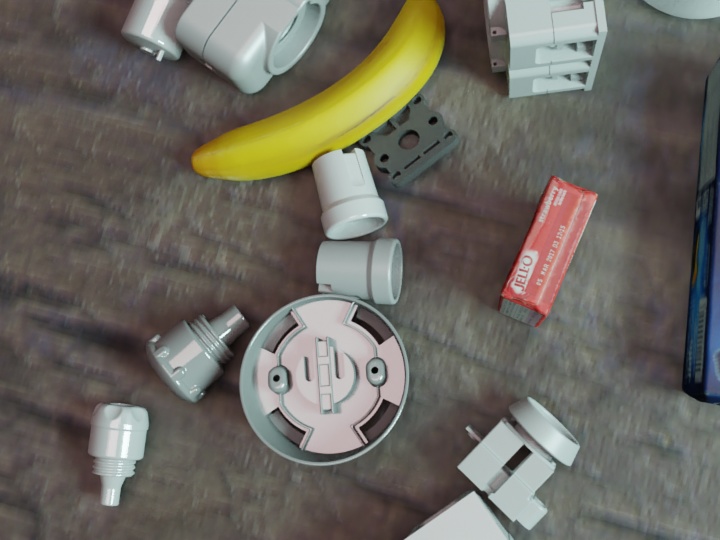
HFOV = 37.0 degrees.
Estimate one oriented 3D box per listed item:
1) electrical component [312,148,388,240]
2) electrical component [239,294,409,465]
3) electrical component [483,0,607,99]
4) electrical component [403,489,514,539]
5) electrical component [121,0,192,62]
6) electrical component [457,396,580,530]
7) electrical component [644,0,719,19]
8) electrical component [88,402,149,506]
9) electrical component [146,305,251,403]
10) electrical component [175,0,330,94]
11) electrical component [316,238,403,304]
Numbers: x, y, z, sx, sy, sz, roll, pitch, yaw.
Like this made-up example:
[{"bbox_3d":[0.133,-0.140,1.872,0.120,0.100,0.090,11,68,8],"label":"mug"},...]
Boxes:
[{"bbox_3d":[-0.008,-0.047,0.662,0.040,0.040,0.046,-17,75,5],"label":"electrical component"},{"bbox_3d":[-0.019,0.064,0.635,0.099,0.064,0.099,-1,82,7],"label":"electrical component"},{"bbox_3d":[0.099,-0.207,0.635,0.060,0.105,0.186,-6,82,7],"label":"electrical component"},{"bbox_3d":[0.076,0.230,0.603,0.105,0.060,0.186,-35,80,2],"label":"electrical component"},{"bbox_3d":[-0.123,-0.172,0.692,0.040,0.040,0.078,22,85,10],"label":"electrical component"},{"bbox_3d":[0.093,0.107,0.625,0.066,0.048,0.055,44,97,11],"label":"electrical component"},{"bbox_3d":[0.206,-0.203,0.644,0.108,0.060,0.108,-1,82,7],"label":"electrical component"},{"bbox_3d":[-0.150,0.113,0.661,0.035,0.035,0.061,6,86,8],"label":"electrical component"},{"bbox_3d":[-0.096,0.047,0.659,0.062,0.048,0.048,-39,79,-6],"label":"electrical component"},{"bbox_3d":[-0.062,-0.162,0.676,0.059,0.053,0.095,37,88,11],"label":"electrical component"},{"bbox_3d":[0.000,0.000,0.655,0.046,0.040,0.040,2,83,13],"label":"electrical component"}]
